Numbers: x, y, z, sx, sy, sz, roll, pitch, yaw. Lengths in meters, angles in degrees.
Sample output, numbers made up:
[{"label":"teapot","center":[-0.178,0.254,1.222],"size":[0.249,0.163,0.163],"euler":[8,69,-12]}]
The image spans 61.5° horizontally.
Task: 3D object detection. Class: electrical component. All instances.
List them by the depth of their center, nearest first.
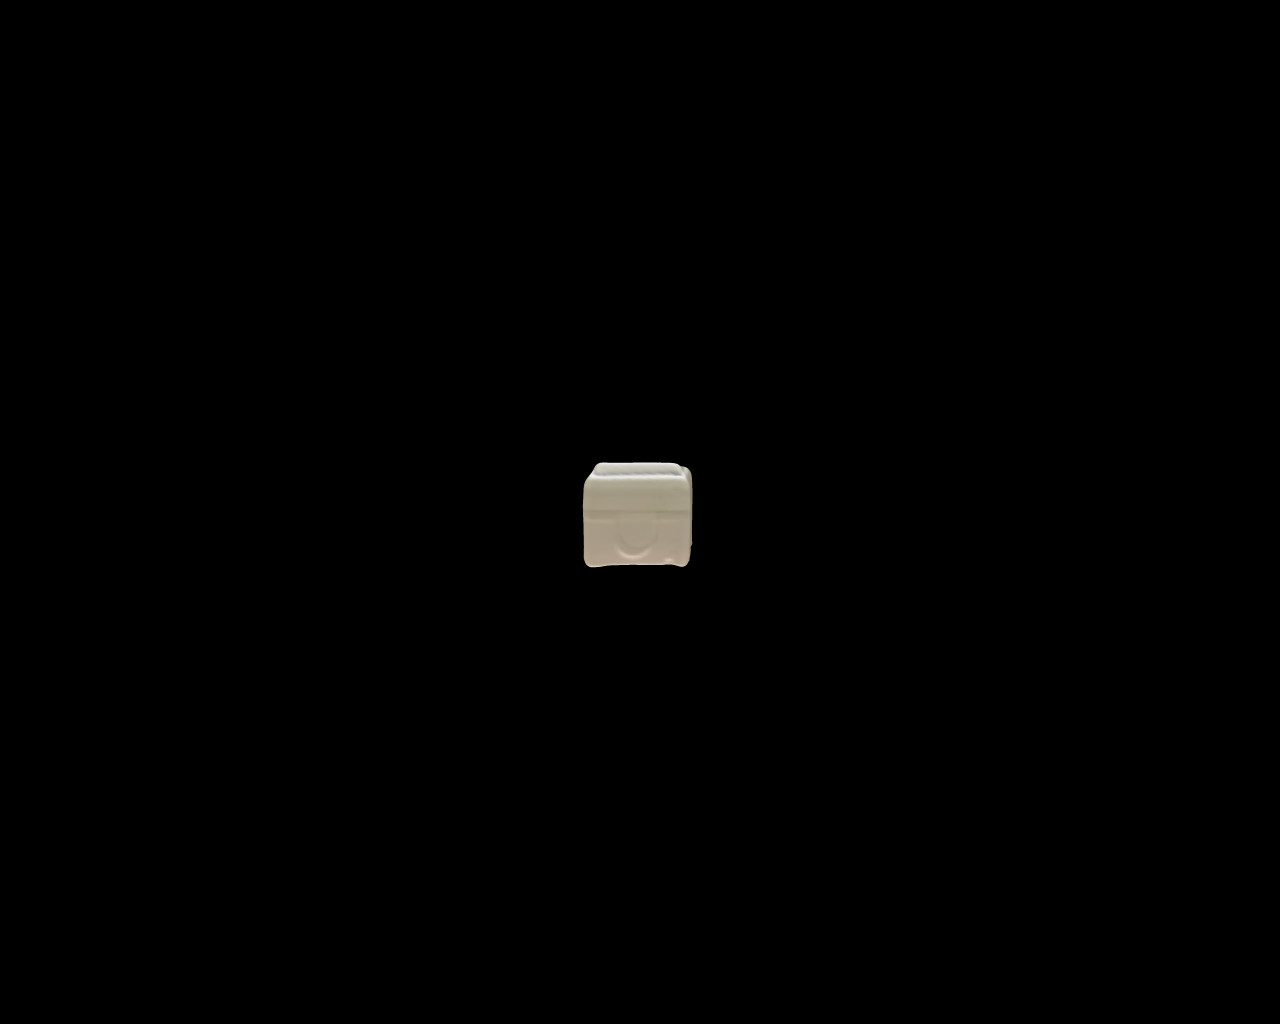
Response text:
[{"label":"electrical component","center":[0.001,-0.003,0.650],"size":[0.062,0.061,0.096],"euler":[0,7,4]}]
